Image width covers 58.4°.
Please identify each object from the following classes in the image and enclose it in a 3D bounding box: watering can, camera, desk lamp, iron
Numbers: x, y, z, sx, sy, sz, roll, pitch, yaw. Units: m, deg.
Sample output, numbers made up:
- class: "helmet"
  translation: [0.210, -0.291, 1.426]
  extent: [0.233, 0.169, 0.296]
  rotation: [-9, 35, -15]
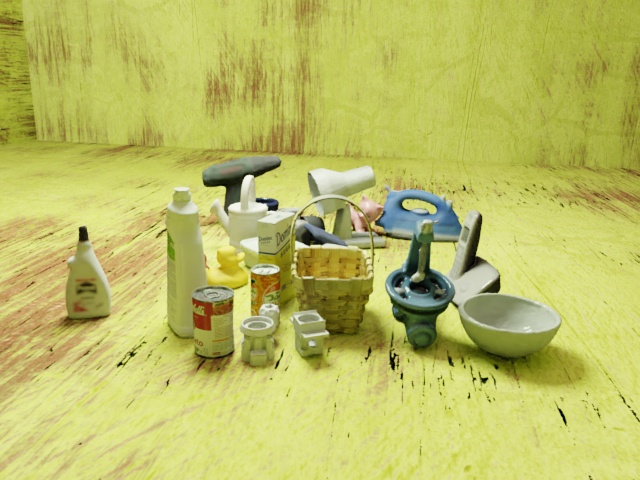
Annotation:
- class: "watering can"
  translation: [-0.190, -0.066, 1.448]
  extent: [0.173, 0.194, 0.100]
  rotation: [-2, 17, -13]
- class: "camera"
  translation: [-0.051, -0.033, 1.514]
  extent: [0.137, 0.101, 0.142]
  rotation: [-6, 18, -23]
- class: "desk lamp"
  translation: [0.068, -0.089, 1.516]
  extent: [0.203, 0.214, 0.117]
  rotation: [-3, 17, -16]
- class: "iron"
  translation: [0.292, -0.078, 1.627]
  extent: [0.257, 0.141, 0.119]
  rotation: [6, 17, 16]

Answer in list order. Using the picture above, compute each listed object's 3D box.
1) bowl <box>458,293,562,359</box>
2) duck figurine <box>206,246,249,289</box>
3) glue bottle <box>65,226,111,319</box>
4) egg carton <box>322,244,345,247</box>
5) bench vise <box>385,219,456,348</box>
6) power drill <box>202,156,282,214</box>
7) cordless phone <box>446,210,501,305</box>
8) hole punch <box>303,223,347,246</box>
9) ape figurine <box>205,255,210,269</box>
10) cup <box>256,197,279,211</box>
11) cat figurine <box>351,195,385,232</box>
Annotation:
- class: "bowl"
  translation: [0.315, 0.153, 0.968]
  extent: [0.167, 0.075, 0.167]
  rotation: [2, 17, 0]
- class: "duck figurine"
  translation: [-0.204, 0.055, 1.227]
  extent: [0.105, 0.086, 0.077]
  rotation: [-9, 19, -31]
- class: "glue bottle"
  translation: [-0.426, 0.058, 1.042]
  extent: [0.078, 0.173, 0.037]
  rotation: [-5, 18, -20]
- class: "egg carton"
  translation: [0.028, 0.057, 1.274]
  extent: [0.107, 0.069, 0.151]
  rotation: [9, 18, 25]
- class: "bench vise"
  translation: [0.163, 0.056, 1.025]
  extent: [0.122, 0.220, 0.207]
  rotation: [-4, 17, -17]
- class: "power drill"
  translation: [-0.226, -0.142, 1.676]
  extent: [0.230, 0.208, 0.075]
  rotation: [-2, 17, -13]
- class: "cordless phone"
  translation: [0.309, 0.040, 1.154]
  extent: [0.094, 0.185, 0.147]
  rotation: [-2, 17, -11]
- class: "hole punch"
  translation: [0.013, 0.005, 1.409]
  extent: [0.101, 0.091, 0.108]
  rotation: [-4, 18, -19]
- class: "ape figurine"
  translation: [-0.294, 0.023, 1.315]
  extent: [0.076, 0.092, 0.077]
  rotation: [-3, 17, -16]
- class: "cup"
  translation: [-0.165, -0.071, 1.641]
  extent: [0.092, 0.095, 0.117]
  rotation: [-2, 17, -12]
- class: "cat figurine"
  translation: [0.123, -0.076, 1.647]
  extent: [0.067, 0.118, 0.127]
  rotation: [-13, 22, -40]
